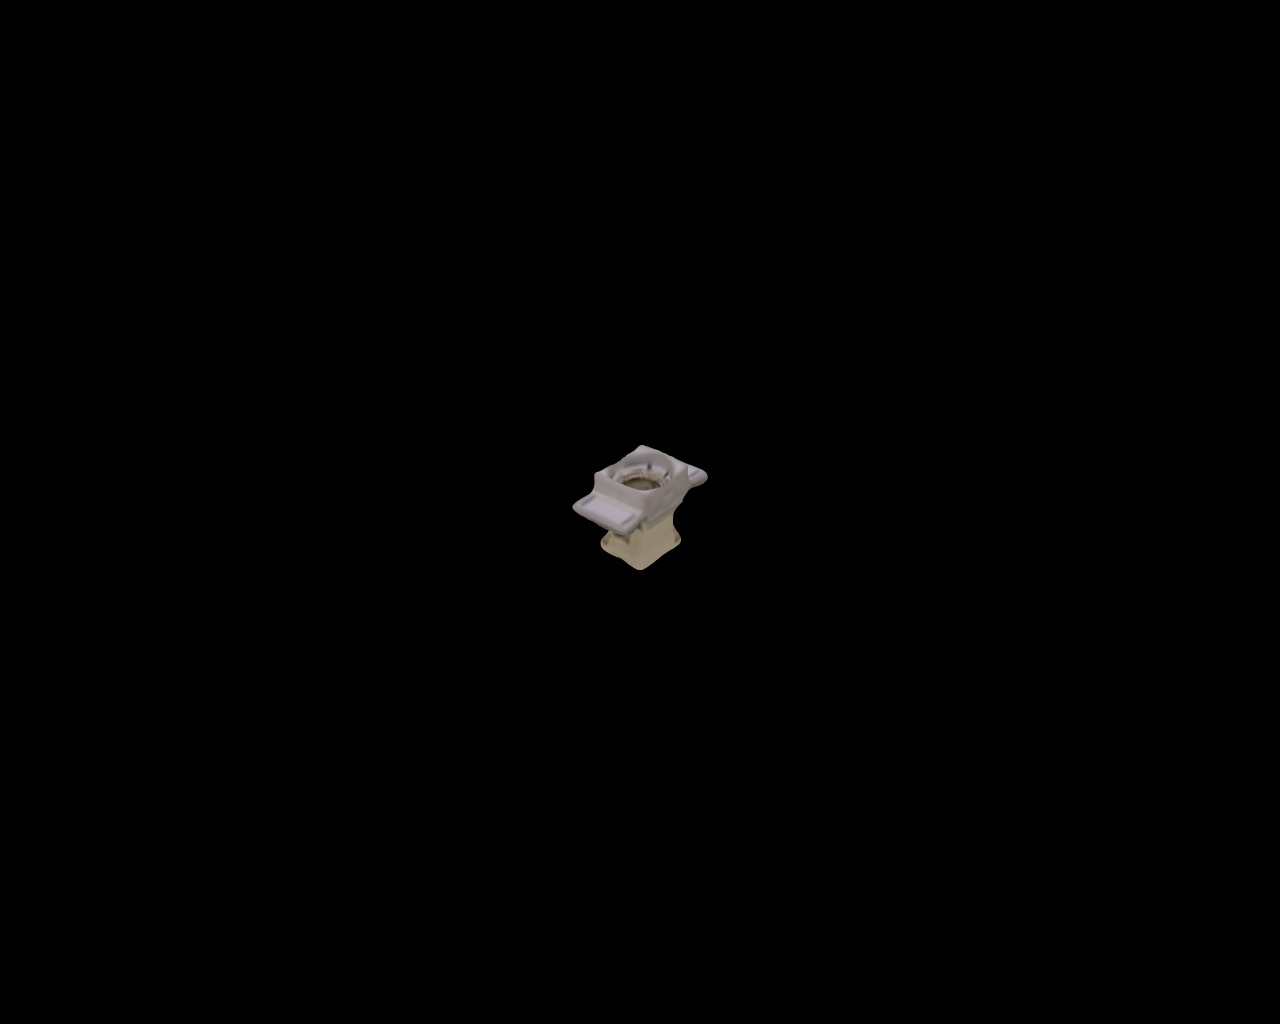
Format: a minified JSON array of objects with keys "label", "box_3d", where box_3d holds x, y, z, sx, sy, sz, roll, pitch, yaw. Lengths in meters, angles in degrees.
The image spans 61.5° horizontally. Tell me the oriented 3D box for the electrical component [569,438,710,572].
[{"label":"electrical component","box_3d":[0.001,-0.003,0.650,0.042,0.063,0.081,27,44,33]}]
